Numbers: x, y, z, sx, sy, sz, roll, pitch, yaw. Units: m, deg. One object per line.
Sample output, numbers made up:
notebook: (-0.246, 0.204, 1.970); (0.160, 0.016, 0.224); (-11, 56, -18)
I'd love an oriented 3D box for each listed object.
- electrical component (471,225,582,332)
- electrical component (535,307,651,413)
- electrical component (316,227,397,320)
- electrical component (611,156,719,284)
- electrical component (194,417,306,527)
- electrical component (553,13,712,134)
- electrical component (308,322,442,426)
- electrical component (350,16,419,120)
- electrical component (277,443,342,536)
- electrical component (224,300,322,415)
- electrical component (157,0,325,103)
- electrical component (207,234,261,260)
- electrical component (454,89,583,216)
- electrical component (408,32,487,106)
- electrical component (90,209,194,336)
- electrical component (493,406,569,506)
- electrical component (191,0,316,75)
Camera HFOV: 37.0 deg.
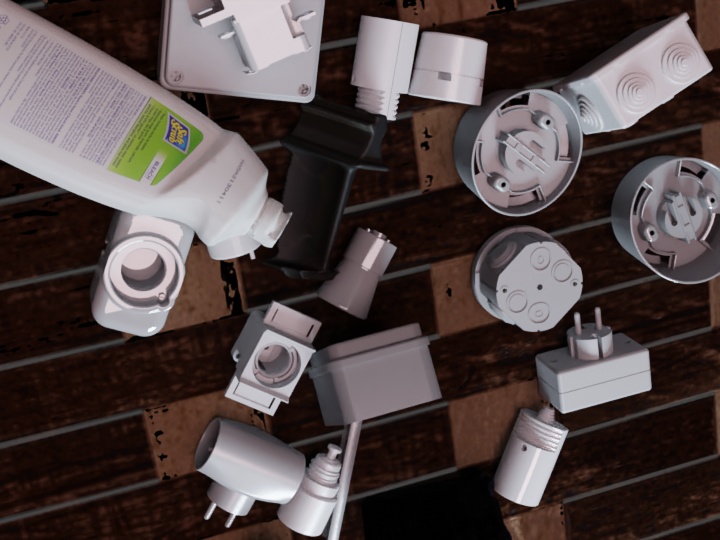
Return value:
electrical component: (0.135, 0.007, 0.866); (0.080, 0.051, 0.080); (-4, 106, -15)
electrical component: (0.194, 0.068, 0.901); (0.083, 0.047, 0.075); (-13, 108, -12)
electrical component: (0.000, 0.000, 0.832); (0.044, 0.044, 0.065); (28, 91, -21)
electrical component: (0.259, -0.044, 0.880); (0.099, 0.064, 0.099); (-4, 106, -15)
electrical component: (-0.095, 0.166, 0.848); (0.077, 0.044, 0.079); (27, 96, -20)
electrical component: (0.208, -0.146, 0.821); (0.100, 0.100, 0.048); (-34, 98, -5)
electrical component: (0.008, 0.080, 0.814); (0.078, 0.113, 0.057); (-14, 84, -12)
electrical component: (0.016, -0.144, 0.796); (0.043, 0.043, 0.081); (6, 103, -17)
electrical component: (-0.036, 0.177, 0.870); (0.040, 0.040, 0.078); (23, 98, -20)
electrical component: (-0.069, 0.063, 0.817); (0.042, 0.064, 0.081); (27, 96, -20)
electrical component: (-0.083, -0.178, 0.752); (0.109, 0.056, 0.108); (3, 104, -16)
electrical component: (-0.100, -0.044, 0.792); (0.040, 0.040, 0.078); (-18, 109, -10)
electrical component: (0.122, -0.092, 0.829); (0.099, 0.064, 0.099); (-4, 106, -15)
electrical component: (0.067, -0.150, 0.803); (0.055, 0.055, 0.047); (6, 99, -17)
electrical component: (-0.158, -0.004, 0.776); (0.054, 0.059, 0.095); (17, 100, -19)
electrical component: (0.146, 0.154, 0.913); (0.043, 0.043, 0.081); (17, 99, -19)
electrical component: (-0.065, -0.166, 0.706); (0.081, 0.042, 0.063); (-24, 111, -8)
